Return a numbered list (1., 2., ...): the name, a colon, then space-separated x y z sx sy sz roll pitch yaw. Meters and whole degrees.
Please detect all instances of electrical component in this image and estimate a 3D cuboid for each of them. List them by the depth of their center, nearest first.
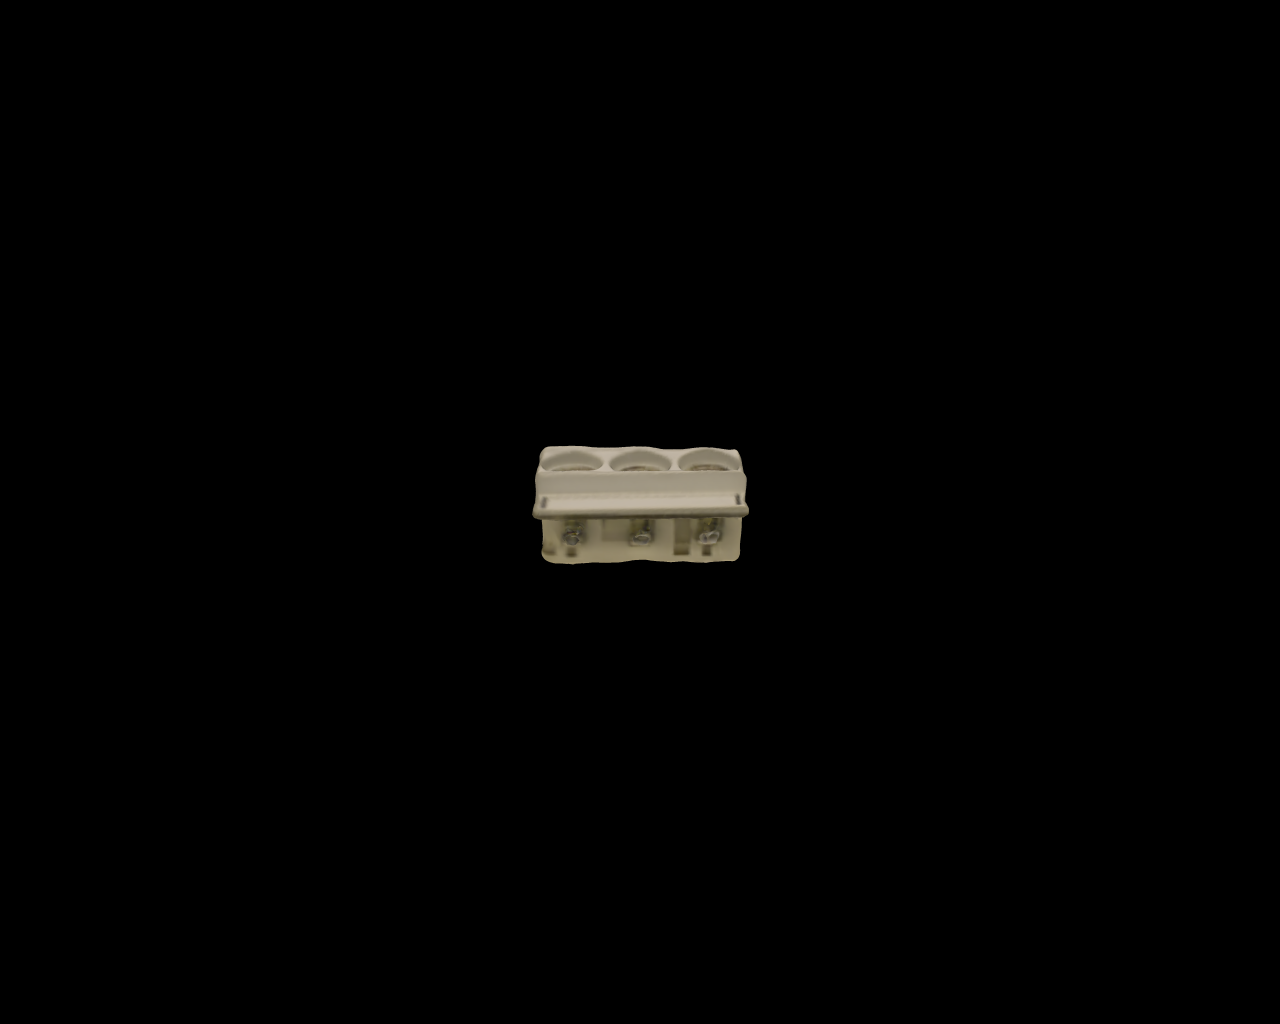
1. electrical component: 0.001 -0.003 0.650 0.121 0.063 0.079 0 24 0
